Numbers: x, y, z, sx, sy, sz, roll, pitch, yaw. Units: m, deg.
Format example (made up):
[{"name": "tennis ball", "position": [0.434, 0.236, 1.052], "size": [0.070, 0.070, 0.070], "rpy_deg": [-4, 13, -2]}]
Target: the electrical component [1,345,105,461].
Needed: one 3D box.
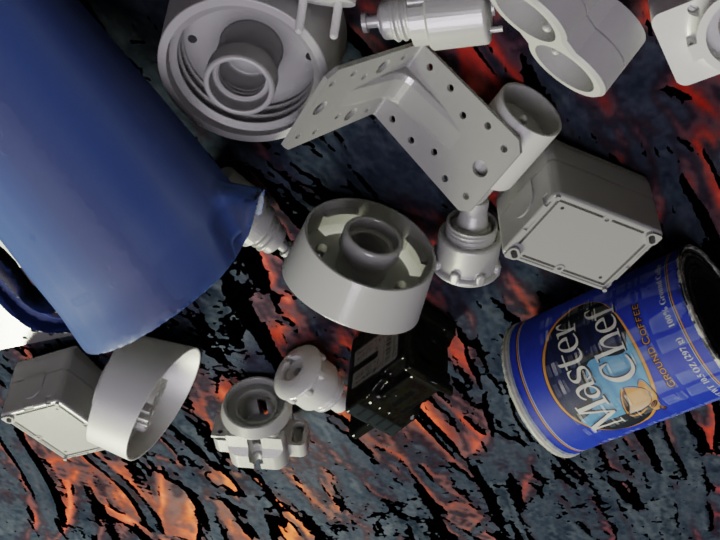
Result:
[{"name": "electrical component", "position": [-0.237, 0.112, 0.890], "size": [0.062, 0.061, 0.096], "rpy_deg": [-16, 138, 24]}]

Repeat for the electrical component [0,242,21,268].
[{"name": "electrical component", "position": [-0.229, -0.045, 0.725], "size": [0.061, 0.061, 0.096], "rpy_deg": [-4, 134, 13]}]

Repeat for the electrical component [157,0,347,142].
[{"name": "electrical component", "position": [-0.064, -0.123, 0.621], "size": [0.108, 0.060, 0.108], "rpy_deg": [5, 135, 4]}]

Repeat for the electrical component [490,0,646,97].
[{"name": "electrical component", "position": [0.108, -0.160, 0.561], "size": [0.073, 0.052, 0.138], "rpy_deg": [-52, 129, -3]}]

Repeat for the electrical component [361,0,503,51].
[{"name": "electrical component", "position": [0.040, -0.142, 0.599], "size": [0.078, 0.040, 0.040], "rpy_deg": [-4, 134, 13]}]

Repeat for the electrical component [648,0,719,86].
[{"name": "electrical component", "position": [0.202, -0.140, 0.565], "size": [0.089, 0.055, 0.050], "rpy_deg": [-18, 129, 25]}]

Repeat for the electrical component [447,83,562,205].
[{"name": "electrical component", "position": [0.083, -0.071, 0.662], "size": [0.043, 0.043, 0.081], "rpy_deg": [24, 134, -15]}]

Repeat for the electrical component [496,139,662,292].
[{"name": "electrical component", "position": [0.142, -0.035, 0.682], "size": [0.096, 0.061, 0.061], "rpy_deg": [18, 135, -20]}]

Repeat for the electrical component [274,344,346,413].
[{"name": "electrical component", "position": [-0.033, 0.091, 0.846], "size": [0.048, 0.048, 0.062], "rpy_deg": [-25, 133, 30]}]

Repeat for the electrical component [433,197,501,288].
[{"name": "electrical component", "position": [0.073, -0.023, 0.714], "size": [0.048, 0.048, 0.062], "rpy_deg": [7, 129, 2]}]

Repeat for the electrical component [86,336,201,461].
[{"name": "electrical component", "position": [-0.171, 0.098, 0.839], "size": [0.064, 0.099, 0.099], "rpy_deg": [19, 135, -1]}]

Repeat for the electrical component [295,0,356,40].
[{"name": "electrical component", "position": [-0.017, -0.163, 0.568], "size": [0.077, 0.043, 0.079], "rpy_deg": [9, 94, 0]}]

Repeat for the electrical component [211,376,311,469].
[{"name": "electrical component", "position": [-0.082, 0.124, 0.877], "size": [0.078, 0.058, 0.057], "rpy_deg": [3, 138, 6]}]

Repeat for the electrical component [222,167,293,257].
[{"name": "electrical component", "position": [-0.077, -0.035, 0.726], "size": [0.040, 0.040, 0.078], "rpy_deg": [-31, 123, 33]}]

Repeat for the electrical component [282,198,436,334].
[{"name": "electrical component", "position": [0.000, 0.000, 0.713], "size": [0.099, 0.099, 0.064], "rpy_deg": [16, 129, -8]}]
